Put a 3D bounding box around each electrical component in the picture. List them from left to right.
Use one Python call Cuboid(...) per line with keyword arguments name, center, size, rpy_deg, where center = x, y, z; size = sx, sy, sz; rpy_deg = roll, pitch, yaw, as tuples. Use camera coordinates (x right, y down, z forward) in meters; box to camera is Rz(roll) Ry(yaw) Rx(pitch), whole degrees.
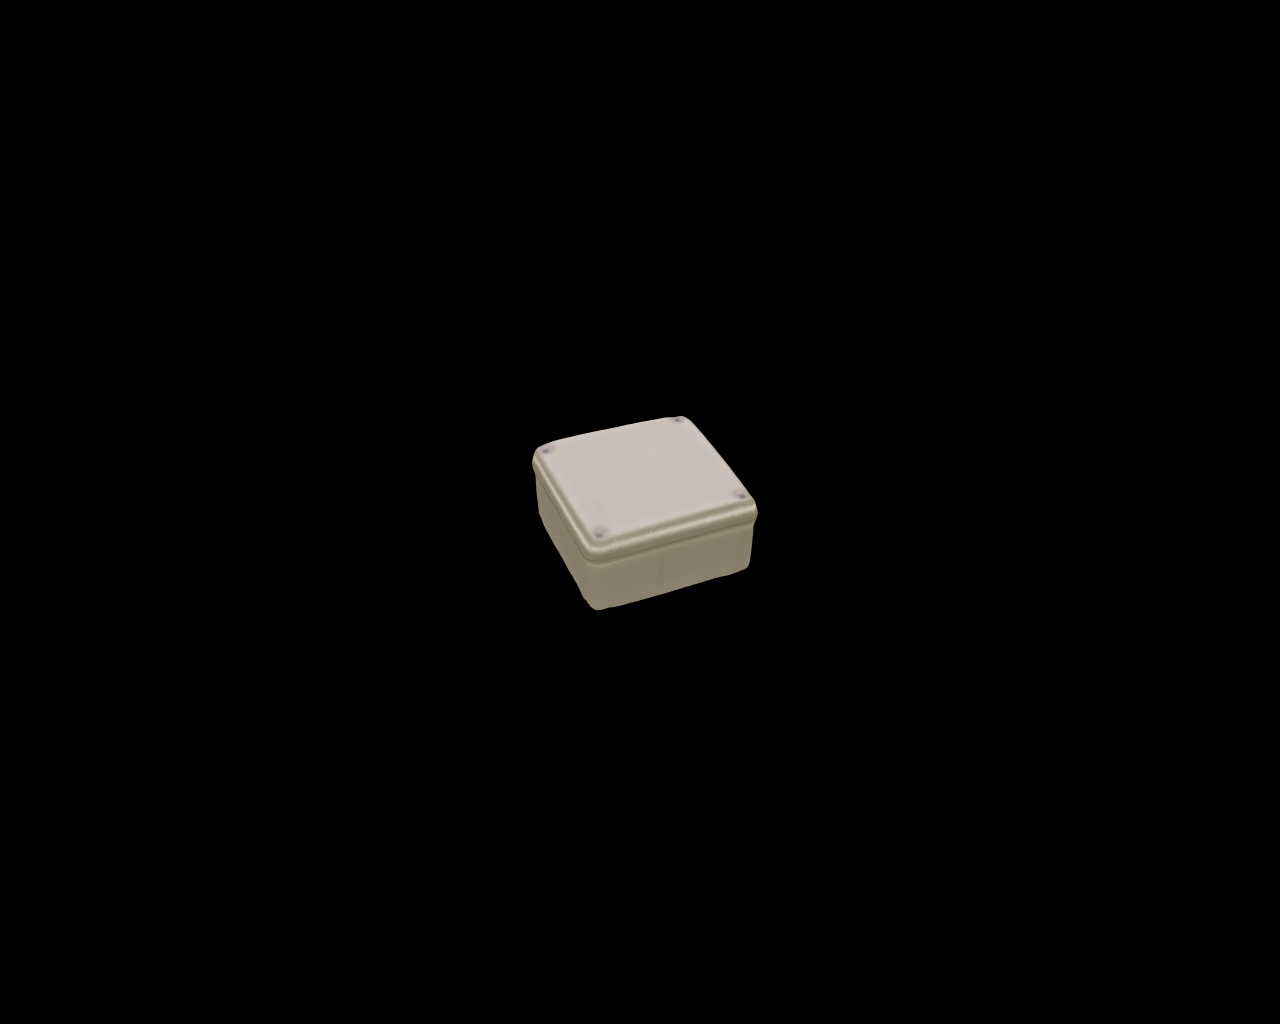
Cuboid(name="electrical component", center=(0.001, -0.003, 0.650), size=(0.109, 0.056, 0.109), rpy_deg=(-14, 40, -17))
